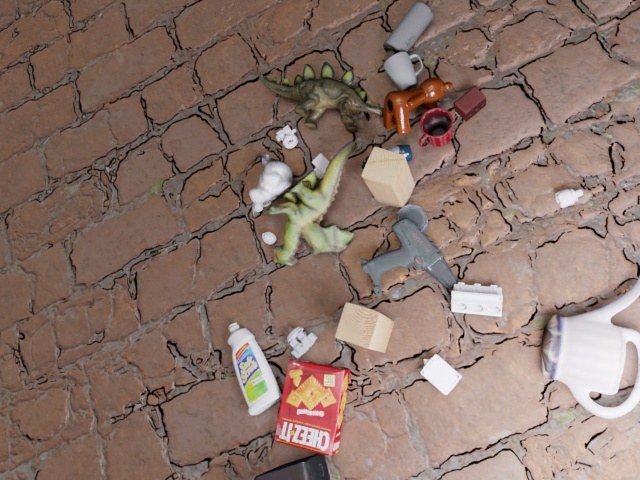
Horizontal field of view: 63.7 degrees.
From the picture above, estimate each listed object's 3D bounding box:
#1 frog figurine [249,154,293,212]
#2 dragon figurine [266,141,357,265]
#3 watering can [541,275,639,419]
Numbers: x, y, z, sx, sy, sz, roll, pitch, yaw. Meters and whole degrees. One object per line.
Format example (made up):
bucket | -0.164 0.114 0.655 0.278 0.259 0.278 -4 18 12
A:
frog figurine | -0.147 -0.160 1.548 0.122 0.163 0.134 13 -32 -10
dragon figurine | 0.005 -0.076 1.502 0.408 0.242 0.123 -37 2 9
watering can | 0.642 0.226 1.200 0.225 0.351 0.103 10 -12 20
